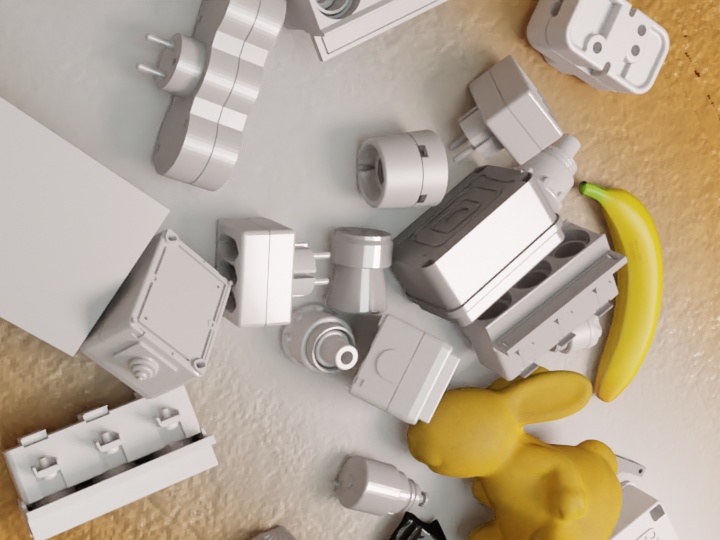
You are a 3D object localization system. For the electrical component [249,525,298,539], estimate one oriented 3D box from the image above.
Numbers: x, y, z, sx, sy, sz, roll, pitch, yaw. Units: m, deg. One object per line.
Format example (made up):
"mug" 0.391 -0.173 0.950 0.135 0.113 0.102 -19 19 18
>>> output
"electrical component" -0.075 0.246 0.788 0.100 0.048 0.099 -20 111 -23

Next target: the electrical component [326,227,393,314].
"electrical component" 0.000 0.000 0.768 0.045 0.045 0.055 -1 102 -28

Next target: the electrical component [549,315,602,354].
"electrical component" 0.164 0.052 0.876 0.061 0.035 0.035 -14 109 -22

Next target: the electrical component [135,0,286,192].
"electrical component" -0.104 -0.125 0.676 0.074 0.052 0.138 17 94 -30

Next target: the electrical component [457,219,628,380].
"electrical component" 0.139 0.024 0.831 0.121 0.079 0.063 -36 123 -16

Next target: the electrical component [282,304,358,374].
"electrical component" -0.023 0.053 0.759 0.048 0.062 0.048 -7 106 -27

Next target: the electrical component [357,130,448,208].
"electrical component" 0.029 -0.070 0.762 0.047 0.055 0.055 -7 106 -23

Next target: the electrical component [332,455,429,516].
"electrical component" 0.019 0.168 0.823 0.078 0.040 0.040 21 92 -31

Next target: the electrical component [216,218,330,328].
"electrical component" -0.055 0.000 0.737 0.077 0.047 0.065 -3 104 -28

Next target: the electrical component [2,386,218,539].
"electrical component" -0.164 0.120 0.698 0.121 0.079 0.063 -21 90 -23

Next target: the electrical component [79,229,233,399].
"electrical component" -0.131 0.034 0.678 0.062 0.061 0.096 43 39 -29

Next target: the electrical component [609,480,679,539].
"electrical component" 0.226 0.260 0.940 0.109 0.056 0.108 -34 112 -14

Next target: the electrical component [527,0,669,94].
"electrical component" 0.176 -0.175 0.811 0.095 0.059 0.053 25 90 -31

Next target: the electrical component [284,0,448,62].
"electrical component" 0.005 -0.199 0.709 0.121 0.063 0.078 -30 115 -20

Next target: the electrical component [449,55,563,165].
"electrical component" 0.098 -0.106 0.788 0.077 0.065 0.047 -35 121 16

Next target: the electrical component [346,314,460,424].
"electrical component" 0.034 0.073 0.779 0.061 0.096 0.061 26 88 7

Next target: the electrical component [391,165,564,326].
"electrical component" 0.084 -0.019 0.790 0.113 0.078 0.057 -41 115 -14

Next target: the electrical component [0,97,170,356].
"electrical component" -0.223 -0.045 0.628 0.186 0.060 0.105 36 85 -30

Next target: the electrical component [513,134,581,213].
"electrical component" 0.147 -0.077 0.829 0.048 0.048 0.062 46 73 -29
